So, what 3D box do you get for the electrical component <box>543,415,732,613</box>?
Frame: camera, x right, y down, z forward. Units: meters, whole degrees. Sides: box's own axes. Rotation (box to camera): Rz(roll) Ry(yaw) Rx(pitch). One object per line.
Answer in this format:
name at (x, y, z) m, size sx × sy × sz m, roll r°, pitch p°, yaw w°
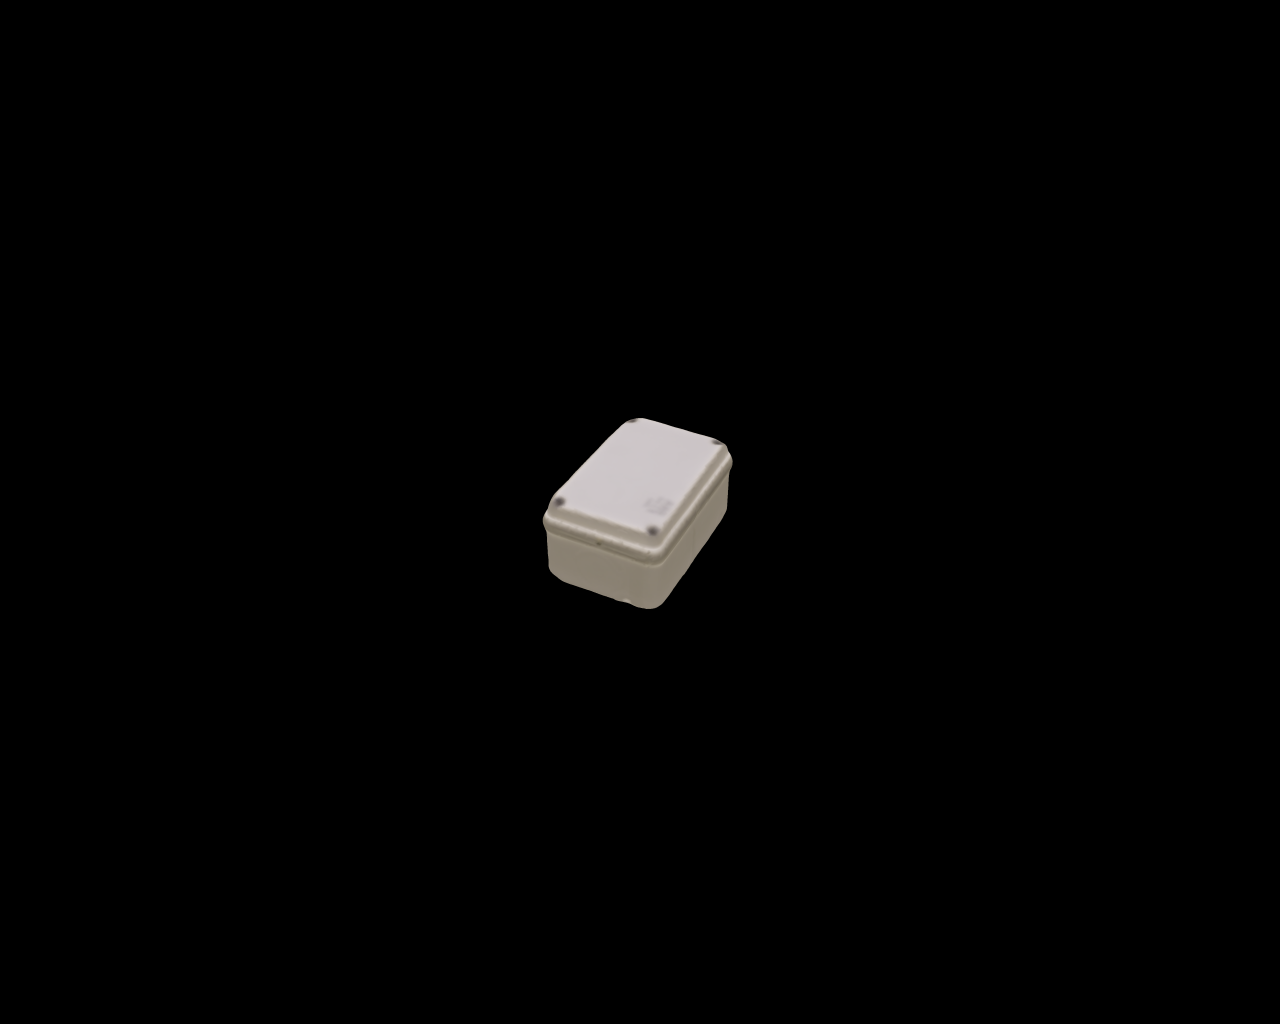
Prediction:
electrical component at (0.001, -0.003, 0.650) m, size 0.078 × 0.057 × 0.113 m, roll 17°, pitch 42°, yaw 21°
